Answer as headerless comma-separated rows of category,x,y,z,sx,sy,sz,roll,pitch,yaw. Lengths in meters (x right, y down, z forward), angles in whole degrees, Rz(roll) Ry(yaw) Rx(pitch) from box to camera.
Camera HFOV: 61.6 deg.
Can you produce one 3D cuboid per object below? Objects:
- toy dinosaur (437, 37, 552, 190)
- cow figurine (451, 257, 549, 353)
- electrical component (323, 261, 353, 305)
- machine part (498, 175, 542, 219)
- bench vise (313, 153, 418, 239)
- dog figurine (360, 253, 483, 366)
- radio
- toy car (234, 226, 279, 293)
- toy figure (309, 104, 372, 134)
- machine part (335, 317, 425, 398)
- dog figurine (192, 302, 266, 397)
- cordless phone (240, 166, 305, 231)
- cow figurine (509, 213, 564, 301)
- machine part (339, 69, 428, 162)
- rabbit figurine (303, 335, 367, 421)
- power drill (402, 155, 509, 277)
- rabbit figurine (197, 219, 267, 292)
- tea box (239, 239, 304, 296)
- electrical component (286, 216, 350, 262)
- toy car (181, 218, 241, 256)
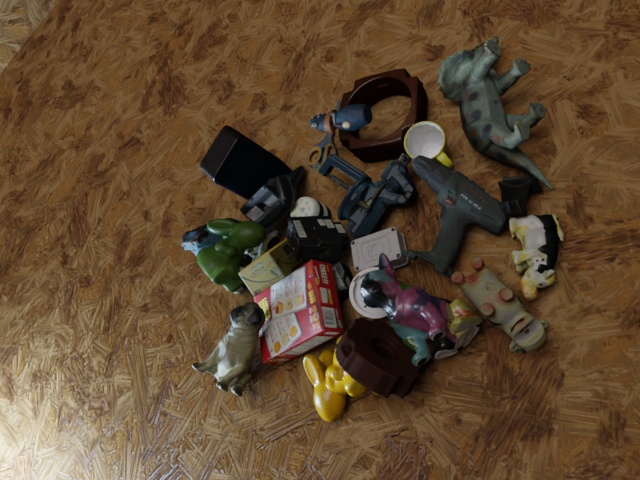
toy dinosaur,0.356,-0.264,1.131,0.192,0.131,0.405,142,125,-62
cow figurine,0.342,0.131,0.997,0.085,0.127,0.195,-44,41,8
electrical component,0.032,0.085,1.228,0.075,0.047,0.119,-38,56,12
machine part,0.390,-0.092,1.061,0.084,0.039,0.139,6,36,27
bench vise,0.093,-0.129,1.224,0.241,0.129,0.223,36,109,18
dog figurine,0.183,0.122,1.052,0.219,0.191,0.108,54,138,36
radio,-0.182,-0.177,1.351,0.073,0.229,0.131,42,99,36
toy car,-0.176,0.041,1.363,0.074,0.056,0.201,32,89,35
toy figure,0.046,-0.279,1.257,0.155,0.064,0.057,-4,107,34
machine part,0.118,0.222,1.040,0.180,0.179,0.056,45,122,35
dog figurine,-0.175,0.242,1.223,0.121,0.172,0.190,33,78,11
cordless phone,-0.108,-0.117,1.353,0.146,0.088,0.184,-40,13,35
cow figurine,0.415,0.031,1.016,0.098,0.068,0.167,-9,67,21
machine part,0.153,-0.294,1.288,0.202,0.087,0.201,-5,69,27
rabbit figurine,0.036,0.291,1.107,0.163,0.122,0.173,39,112,30
power drill,0.251,-0.041,1.109,0.232,0.086,0.207,29,86,15
rabbit figurine,-0.204,0.018,1.295,0.170,0.121,0.159,-44,55,-1
tea box,-0.103,0.055,1.239,0.098,0.169,0.068,-33,94,20
electrical component,-0.003,-0.004,1.221,0.115,0.134,0.058,-111,27,-51
toy car,-0.274,0.006,1.399,0.109,0.161,0.102,-6,108,43
